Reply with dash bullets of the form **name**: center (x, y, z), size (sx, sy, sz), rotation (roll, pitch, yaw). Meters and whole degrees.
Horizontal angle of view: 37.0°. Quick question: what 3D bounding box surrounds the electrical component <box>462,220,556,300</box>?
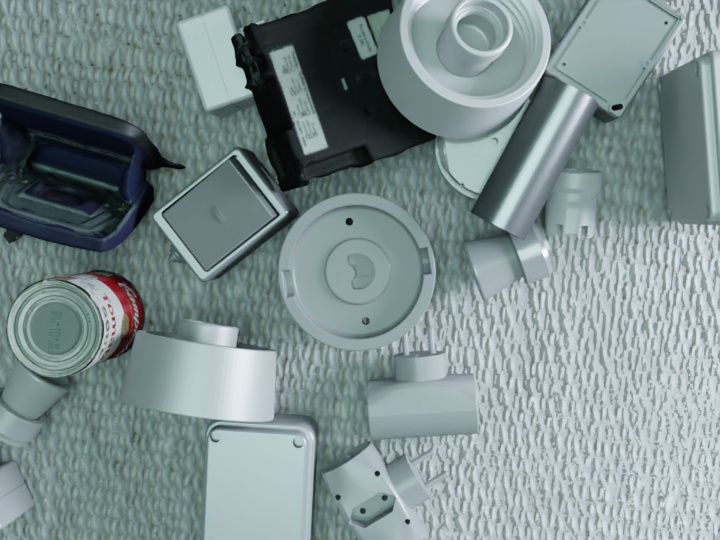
- **electrical component**: center (0.105, -0.008, 0.760), size (0.055, 0.045, 0.045), rotation (-20, 92, 5)

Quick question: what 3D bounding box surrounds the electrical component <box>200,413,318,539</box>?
- **electrical component**: center (-0.072, 0.162, 0.776), size (0.078, 0.057, 0.113), rotation (3, 93, 4)

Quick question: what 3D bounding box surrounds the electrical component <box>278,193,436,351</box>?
- **electrical component**: center (0.000, 0.000, 0.760), size (0.108, 0.060, 0.108), rotation (0, 93, 5)

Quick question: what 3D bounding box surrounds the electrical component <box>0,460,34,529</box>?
- **electrical component**: center (-0.285, 0.155, 0.787), size (0.047, 0.066, 0.076), rotation (-24, 91, 5)

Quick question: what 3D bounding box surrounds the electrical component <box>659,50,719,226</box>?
- **electrical component**: center (0.242, -0.086, 0.714), size (0.056, 0.108, 0.108), rotation (-5, 93, 2)

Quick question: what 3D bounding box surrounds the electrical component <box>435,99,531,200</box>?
- **electrical component**: center (0.093, -0.088, 0.753), size (0.080, 0.051, 0.080), rotation (0, 93, 4)

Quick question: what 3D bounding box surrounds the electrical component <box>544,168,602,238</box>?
- **electrical component**: center (0.149, -0.048, 0.758), size (0.040, 0.040, 0.046), rotation (3, 100, 4)

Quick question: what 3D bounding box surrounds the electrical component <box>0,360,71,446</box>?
- **electrical component**: center (-0.247, 0.095, 0.791), size (0.045, 0.045, 0.055), rotation (37, 95, 1)

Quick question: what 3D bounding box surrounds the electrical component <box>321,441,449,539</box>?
- **electrical component**: center (0.025, 0.158, 0.776), size (0.079, 0.043, 0.077), rotation (-32, 91, 5)

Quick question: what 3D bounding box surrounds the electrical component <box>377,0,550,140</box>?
- **electrical component**: center (0.070, -0.145, 0.690), size (0.108, 0.060, 0.108), rotation (2, 78, -10)

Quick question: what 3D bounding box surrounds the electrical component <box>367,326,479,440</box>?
- **electrical component**: center (0.044, 0.080, 0.770), size (0.077, 0.043, 0.079), rotation (-4, 93, 4)

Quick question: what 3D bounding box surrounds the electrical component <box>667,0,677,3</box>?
- **electrical component**: center (0.221, -0.233, 0.686), size (0.062, 0.150, 0.089), rotation (-14, 92, 4)

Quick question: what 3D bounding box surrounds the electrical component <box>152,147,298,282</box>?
- **electrical component**: center (-0.101, -0.035, 0.765), size (0.096, 0.061, 0.061), rotation (-38, 90, 5)

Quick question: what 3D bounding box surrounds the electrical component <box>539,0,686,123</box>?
- **electrical component**: center (0.174, -0.157, 0.738), size (0.062, 0.061, 0.096), rotation (33, 95, 1)

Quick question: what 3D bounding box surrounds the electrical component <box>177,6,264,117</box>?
- **electrical component**: center (-0.080, -0.153, 0.764), size (0.077, 0.047, 0.065), rotation (-18, 92, 4)

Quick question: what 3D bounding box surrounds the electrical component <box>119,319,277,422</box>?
- **electrical component**: center (-0.109, 0.067, 0.751), size (0.108, 0.108, 0.060), rotation (8, 88, 4)
